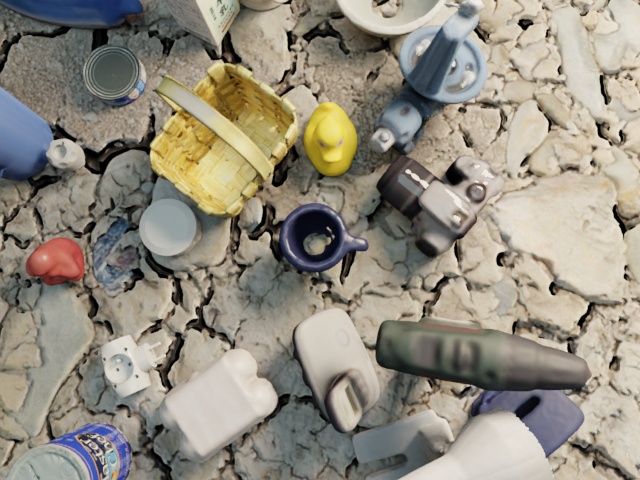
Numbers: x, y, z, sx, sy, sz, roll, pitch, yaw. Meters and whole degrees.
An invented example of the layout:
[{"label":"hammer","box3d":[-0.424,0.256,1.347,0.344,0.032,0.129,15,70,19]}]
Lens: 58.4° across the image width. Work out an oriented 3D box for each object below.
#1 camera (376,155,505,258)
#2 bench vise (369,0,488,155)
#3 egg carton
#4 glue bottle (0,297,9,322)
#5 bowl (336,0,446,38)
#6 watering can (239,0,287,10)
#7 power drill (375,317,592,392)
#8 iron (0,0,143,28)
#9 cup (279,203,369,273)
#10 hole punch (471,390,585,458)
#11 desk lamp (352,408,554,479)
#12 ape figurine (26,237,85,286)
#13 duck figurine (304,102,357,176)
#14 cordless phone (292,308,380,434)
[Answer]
[{"label":"camera","box3d":[0.157,-0.067,0.783,0.137,0.101,0.143,40,87,6]},{"label":"bench vise","box3d":[0.150,-0.201,0.738,0.121,0.220,0.207,21,85,5]},{"label":"egg carton","box3d":[-0.139,0.222,0.778,0.150,0.069,0.107,-37,84,-2]},{"label":"glue bottle","box3d":[-0.486,0.107,0.751,0.037,0.173,0.078,32,86,6]},{"label":"bowl","box3d":[0.099,-0.363,0.831,0.167,0.075,0.167,0,84,2]},{"label":"watering can","box3d":[-0.085,-0.404,0.782,0.173,0.194,0.101,40,87,6]},{"label":"power drill","box3d":[0.181,0.138,0.706,0.229,0.208,0.076,6,84,3]},{"label":"iron","box3d":[-0.390,-0.389,0.818,0.258,0.141,0.119,1,84,2]},{"label":"cup","box3d":[0.007,0.003,0.784,0.117,0.095,0.092,7,84,3]},{"label":"hole punch","box3d":[0.269,0.227,0.752,0.109,0.091,0.101,-40,84,-2]},{"label":"desk lamp","box3d":[0.149,0.279,0.689,0.203,0.213,0.118,-19,83,0]},{"label":"ape figurine","box3d":[-0.373,0.032,0.796,0.077,0.092,0.076,25,85,5]},{"label":"duck figurine","box3d":[0.014,-0.148,0.805,0.077,0.086,0.104,-5,83,2]},{"label":"cordless phone","box3d":[0.018,0.163,0.721,0.094,0.185,0.147,-27,83,-1]}]
